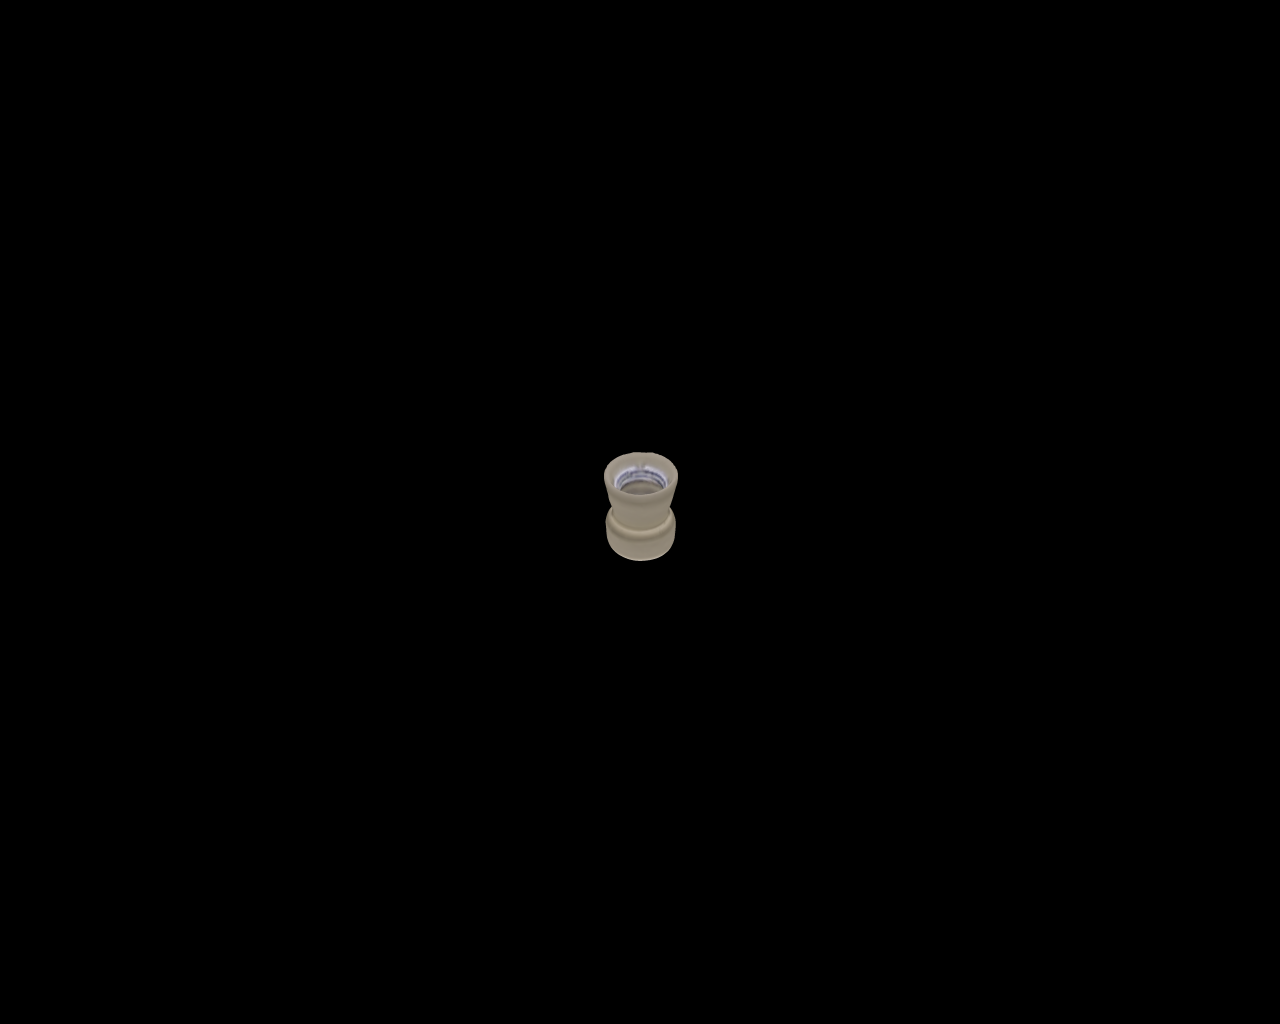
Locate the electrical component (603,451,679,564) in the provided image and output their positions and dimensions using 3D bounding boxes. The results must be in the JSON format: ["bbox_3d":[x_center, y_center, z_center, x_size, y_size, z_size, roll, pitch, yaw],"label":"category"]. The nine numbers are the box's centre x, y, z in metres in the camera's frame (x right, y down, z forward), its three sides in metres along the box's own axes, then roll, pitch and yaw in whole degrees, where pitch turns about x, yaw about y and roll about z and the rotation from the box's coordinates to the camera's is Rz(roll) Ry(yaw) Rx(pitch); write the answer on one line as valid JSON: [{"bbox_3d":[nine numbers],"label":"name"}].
[{"bbox_3d":[0.001,-0.003,0.650,0.045,0.055,0.045,0,40,0],"label":"electrical component"}]
